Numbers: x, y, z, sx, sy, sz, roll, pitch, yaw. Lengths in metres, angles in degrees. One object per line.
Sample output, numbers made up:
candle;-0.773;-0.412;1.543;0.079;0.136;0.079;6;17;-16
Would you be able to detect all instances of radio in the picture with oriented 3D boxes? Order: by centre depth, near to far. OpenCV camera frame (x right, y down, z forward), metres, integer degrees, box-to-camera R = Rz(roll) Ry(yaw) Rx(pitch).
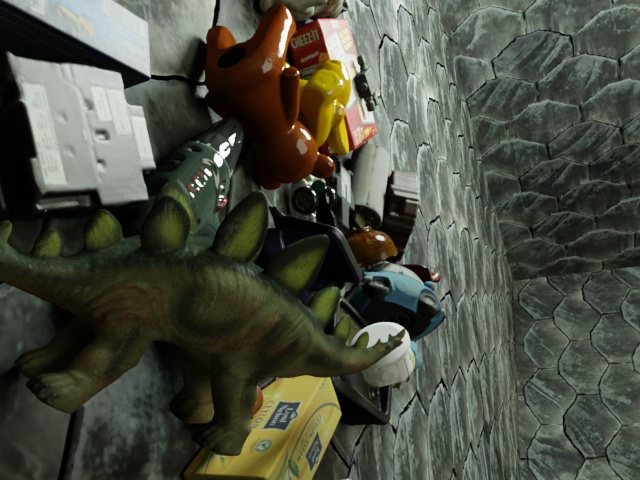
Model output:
radio;0.038;0.186;0.793;0.229;0.073;0.131;47;39;-47

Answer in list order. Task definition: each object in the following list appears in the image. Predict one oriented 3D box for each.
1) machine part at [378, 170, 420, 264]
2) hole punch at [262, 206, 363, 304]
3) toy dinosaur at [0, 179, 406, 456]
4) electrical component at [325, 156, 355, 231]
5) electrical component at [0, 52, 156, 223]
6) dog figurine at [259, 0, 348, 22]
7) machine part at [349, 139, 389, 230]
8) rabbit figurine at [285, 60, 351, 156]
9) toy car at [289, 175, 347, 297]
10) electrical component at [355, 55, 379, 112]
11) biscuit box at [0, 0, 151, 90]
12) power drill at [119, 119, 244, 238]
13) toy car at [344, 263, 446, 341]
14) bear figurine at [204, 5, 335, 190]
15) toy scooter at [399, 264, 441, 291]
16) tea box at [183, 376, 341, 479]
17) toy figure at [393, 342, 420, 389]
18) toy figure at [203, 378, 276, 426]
machine part;0.141;-0.045;1.032;0.179;0.056;0.179;-164;-94;-89
hole punch;-0.024;0.037;0.688;0.092;0.116;0.142;-53;137;-21
toy dinosaur;-0.068;0.069;0.453;0.470;0.105;0.198;35;78;-46
electrical component;0.024;-0.070;0.890;0.074;0.048;0.119;34;52;-57
electrical component;-0.192;-0.075;0.423;0.134;0.058;0.114;-16;97;-65
dog figurine;-0.026;-0.389;0.874;0.121;0.172;0.190;64;-7;3
machine part;0.085;-0.097;0.997;0.079;0.079;0.243;56;33;-41
rabbit figurine;0.002;-0.197;0.790;0.173;0.122;0.162;-59;145;-44
toy car;-0.002;-0.002;0.805;0.073;0.056;0.201;-15;94;-59
electrical component;0.081;-0.277;0.949;0.063;0.021;0.093;-59;133;-58
biscuit box;-0.217;-0.173;0.399;0.202;0.063;0.059;15;67;-63
power drill;-0.102;-0.001;0.563;0.232;0.086;0.207;-58;136;-53
toy car;0.115;0.090;0.865;0.161;0.109;0.103;24;39;-15
bear figurine;-0.058;-0.163;0.671;0.195;0.120;0.132;53;32;-48
toy scooter;0.147;0.088;0.991;0.184;0.135;0.075;-32;112;-62
tea box;-0.052;0.212;0.568;0.169;0.098;0.068;-48;125;-62
toy figure;0.134;0.222;0.981;0.082;0.089;0.180;67;16;3
toy figure;-0.080;0.149;0.569;0.154;0.064;0.057;-61;138;-53
